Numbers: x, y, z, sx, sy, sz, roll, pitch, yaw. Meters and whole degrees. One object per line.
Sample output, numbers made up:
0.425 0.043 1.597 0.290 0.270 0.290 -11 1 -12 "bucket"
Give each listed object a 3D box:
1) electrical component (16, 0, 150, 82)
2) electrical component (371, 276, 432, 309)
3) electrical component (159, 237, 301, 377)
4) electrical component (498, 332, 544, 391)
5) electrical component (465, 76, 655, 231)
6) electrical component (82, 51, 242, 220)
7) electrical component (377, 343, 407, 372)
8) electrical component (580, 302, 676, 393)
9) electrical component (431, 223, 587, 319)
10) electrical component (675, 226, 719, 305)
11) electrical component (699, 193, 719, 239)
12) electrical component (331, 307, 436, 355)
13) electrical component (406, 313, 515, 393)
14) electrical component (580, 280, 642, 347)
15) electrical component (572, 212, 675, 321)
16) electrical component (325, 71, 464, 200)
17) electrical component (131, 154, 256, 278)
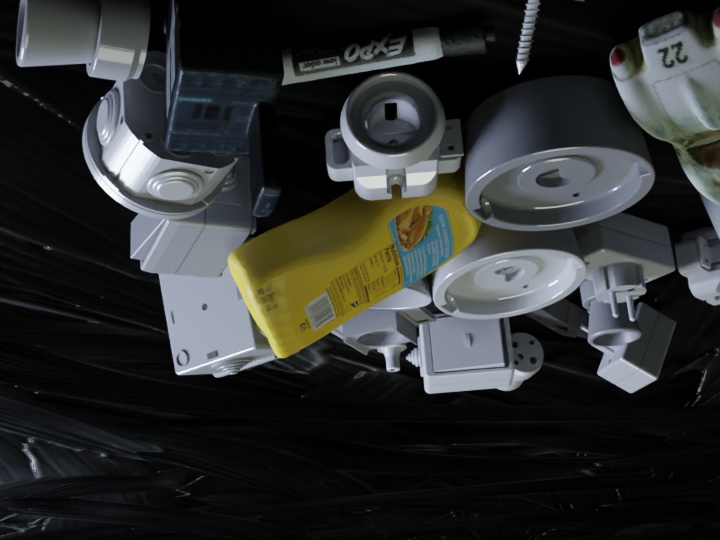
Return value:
-0.130 -0.114 0.504 0.055 0.045 0.045 5 156 -22 "electrical component"
0.000 0.000 0.779 0.099 0.064 0.099 -3 158 -1 "electrical component"
-0.098 0.027 0.787 0.100 0.099 0.048 -20 166 34 "electrical component"
0.150 0.089 1.051 0.045 0.045 0.055 2 157 -14 "electrical component"
0.112 -0.072 0.627 0.108 0.060 0.108 -4 158 -1 "electrical component"
-0.101 -0.071 0.569 0.080 0.080 0.051 9 149 -29 "electrical component"
0.027 0.057 0.927 0.035 0.061 0.035 -3 158 -1 "electrical component"
0.237 0.062 0.984 0.077 0.065 0.047 30 152 -4 "electrical component"
0.100 -0.015 0.761 0.108 0.060 0.108 -7 154 -4 "electrical component"
0.286 -0.008 0.821 0.057 0.058 0.078 -19 154 39 "electrical component"
0.290 -0.049 0.743 0.099 0.064 0.099 -2 144 -1 "electrical component"
0.014 0.028 0.853 0.081 0.063 0.042 -13 157 21 "electrical component"
0.090 0.073 0.978 0.096 0.061 0.061 -5 158 2 "electrical component"
0.211 0.032 0.908 0.045 0.055 0.045 -4 158 -1 "electrical component"
0.191 0.001 0.801 0.083 0.075 0.047 12 153 -35 "electrical component"
0.019 -0.076 0.608 0.078 0.058 0.057 -4 161 1 "electrical component"
-0.104 -0.041 0.663 0.061 0.061 0.096 5 156 -22 "electrical component"
